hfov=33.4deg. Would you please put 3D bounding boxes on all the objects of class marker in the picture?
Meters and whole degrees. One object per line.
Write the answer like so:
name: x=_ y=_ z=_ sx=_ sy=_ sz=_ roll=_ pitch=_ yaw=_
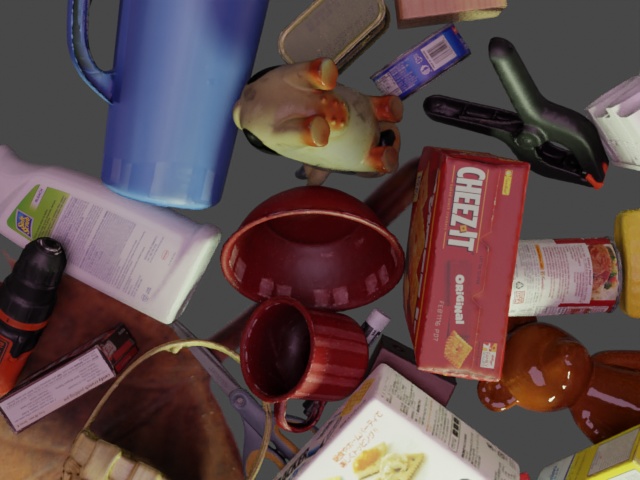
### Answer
marker: x=0.023 y=0.116 z=0.992 sx=0.020 sy=0.020 sz=0.121 roll=36 pitch=98 yaw=0

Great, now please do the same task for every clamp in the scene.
clamp: x=0.183 y=-0.105 z=0.916 sx=0.171 sy=0.120 sz=0.039 roll=26 pitch=65 yaw=-5

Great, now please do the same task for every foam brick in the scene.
foam brick: x=0.079 y=0.130 z=0.972 sx=0.078 sy=0.053 sz=0.051 roll=27 pitch=98 yaw=0

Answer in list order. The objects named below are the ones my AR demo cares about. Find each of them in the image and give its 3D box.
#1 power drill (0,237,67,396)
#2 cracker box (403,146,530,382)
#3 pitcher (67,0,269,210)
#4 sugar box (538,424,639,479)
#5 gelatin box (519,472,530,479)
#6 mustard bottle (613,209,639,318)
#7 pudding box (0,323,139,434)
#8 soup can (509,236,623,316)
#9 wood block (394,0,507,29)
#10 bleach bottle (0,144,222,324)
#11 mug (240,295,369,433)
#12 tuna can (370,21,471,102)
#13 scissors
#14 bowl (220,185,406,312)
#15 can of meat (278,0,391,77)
power drill: x=-0.330 y=0.035 z=0.968 sx=0.187 sy=0.057 sz=0.185 roll=33 pitch=119 yaw=3
cracker box: x=0.112 y=0.008 z=0.875 sx=0.072 sy=0.213 sz=0.164 roll=6 pitch=97 yaw=1
pitcher: x=-0.128 y=-0.155 z=0.918 sx=0.149 sy=0.144 sz=0.243 roll=15 pitch=100 yaw=17
sugar box: x=0.258 y=0.211 z=0.894 sx=0.093 sy=0.176 sz=0.048 roll=33 pitch=63 yaw=-2
gelatin box: x=0.171 y=0.267 z=0.976 sx=0.073 sy=0.030 sz=0.089 roll=-21 pitch=67 yaw=6
mustard bottle: x=0.360 y=0.016 z=0.937 sx=0.191 sy=0.058 sz=0.096 roll=-4 pitch=92 yaw=4
pudding box: x=-0.229 y=0.125 z=0.976 sx=0.113 sy=0.090 sz=0.039 roll=-32 pitch=94 yaw=7
soup can: x=0.205 y=0.032 z=0.938 sx=0.102 sy=0.068 sz=0.068 roll=-2 pitch=96 yaw=-3
wood block: x=0.098 y=-0.292 z=0.906 sx=0.091 sy=0.090 sz=0.206 roll=-7 pitch=96 yaw=4
bleach bottle: x=-0.223 y=-0.023 z=0.974 sx=0.251 sy=0.068 sz=0.102 roll=28 pitch=97 yaw=3
mug: x=-0.012 y=0.112 z=0.946 sx=0.093 sy=0.081 sz=0.117 roll=-1 pitch=79 yaw=44
tuna can: x=0.088 y=-0.151 z=0.924 sx=0.086 sy=0.086 sz=0.034 roll=-34 pitch=94 yaw=7
scissors: x=-0.080 y=0.170 z=1.007 sx=0.202 sy=0.016 sz=0.096 roll=34 pitch=98 yaw=0
bowl: x=-0.006 y=0.001 z=0.938 sx=0.162 sy=0.162 sz=0.055 roll=-3 pitch=55 yaw=4
can of meat: x=0.012 y=-0.181 z=0.927 sx=0.102 sy=0.084 sz=0.057 roll=-42 pitch=92 yaw=7
